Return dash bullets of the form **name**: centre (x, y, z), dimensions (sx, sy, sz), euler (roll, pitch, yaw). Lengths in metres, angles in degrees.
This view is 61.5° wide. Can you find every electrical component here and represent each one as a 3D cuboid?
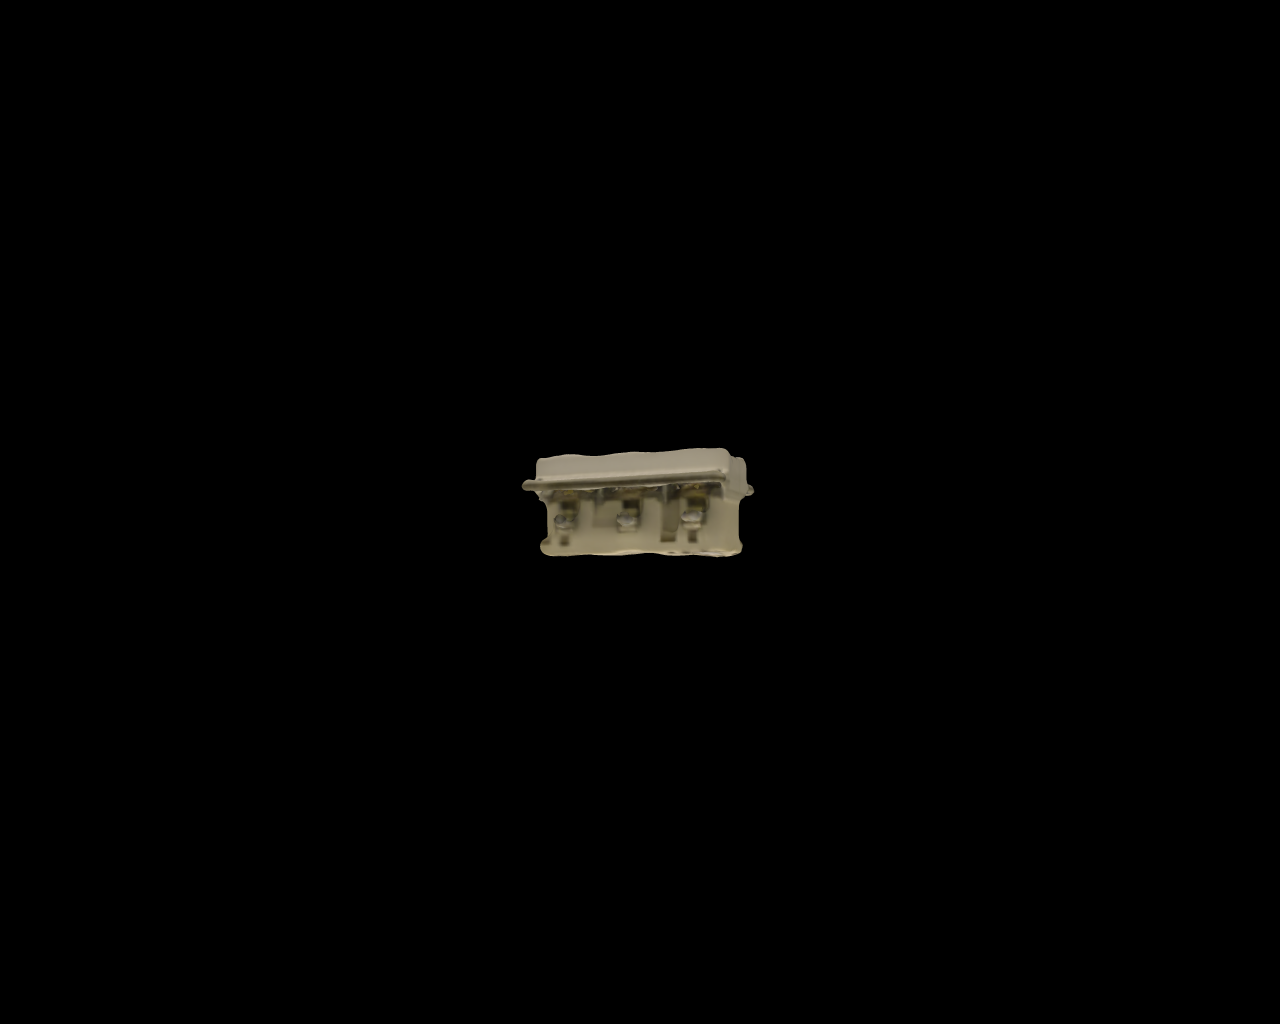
- **electrical component**: centre (0.001, -0.003, 0.650), dimensions (0.121, 0.063, 0.079), euler (-1, -4, 20)
